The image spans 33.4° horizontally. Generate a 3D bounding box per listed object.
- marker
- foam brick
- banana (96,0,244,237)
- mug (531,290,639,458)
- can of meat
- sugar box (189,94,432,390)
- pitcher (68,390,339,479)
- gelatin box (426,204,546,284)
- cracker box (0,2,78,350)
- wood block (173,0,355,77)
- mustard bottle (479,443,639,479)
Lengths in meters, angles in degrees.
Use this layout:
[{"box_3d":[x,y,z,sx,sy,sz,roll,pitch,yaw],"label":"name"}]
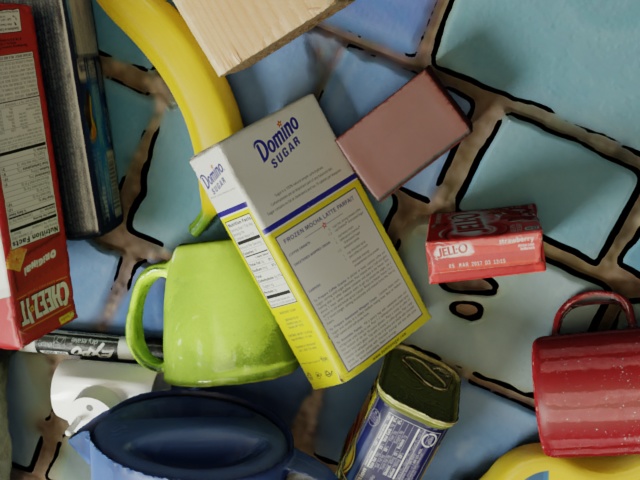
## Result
[{"box_3d":[-0.166,0.079,0.794,0.121,0.020,0.020,4,103,8],"label":"marker"},{"box_3d":[0.056,-0.071,0.707,0.078,0.053,0.051,-38,94,14],"label":"foam brick"},{"box_3d":[-0.096,-0.100,0.733,0.070,0.037,0.198,-19,99,12],"label":"banana"},{"box_3d":[0.185,0.090,0.711,0.081,0.093,0.117,-6,71,15],"label":"mug"},{"box_3d":[0.052,0.130,0.729,0.057,0.102,0.084,25,107,2],"label":"can of meat"},{"box_3d":[-0.005,0.001,0.713,0.048,0.093,0.176,-23,97,53],"label":"sugar box"},{"box_3d":[-0.083,0.235,0.718,0.144,0.149,0.243,-6,109,-35],"label":"pitcher"},{"box_3d":[0.107,0.000,0.695,0.073,0.089,0.030,-6,102,10],"label":"gelatin box"},{"box_3d":[-0.255,-0.043,0.703,0.164,0.072,0.214,2,105,26],"label":"cracker box"},{"box_3d":[-0.071,-0.218,0.676,0.091,0.090,0.206,-29,97,15],"label":"wood block"},{"box_3d":[0.172,0.189,0.744,0.192,0.058,0.096,-2,105,10],"label":"mustard bottle"}]
